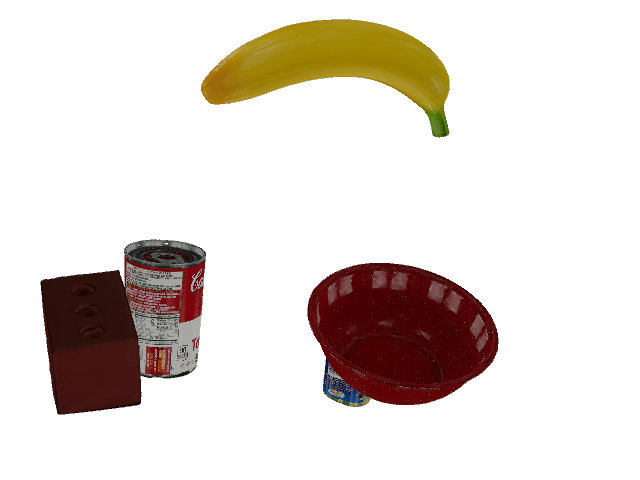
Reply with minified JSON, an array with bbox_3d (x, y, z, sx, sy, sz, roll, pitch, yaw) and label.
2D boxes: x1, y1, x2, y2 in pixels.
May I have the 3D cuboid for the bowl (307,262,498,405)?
[{"bbox_3d":[0.065,0.088,0.900,0.162,0.055,0.162,7,34,-5],"label":"bowl"}]

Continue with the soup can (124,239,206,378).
[{"bbox_3d":[-0.134,0.058,0.900,0.068,0.102,0.068,5,16,-2],"label":"soup can"}]

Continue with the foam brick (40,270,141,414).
[{"bbox_3d":[-0.145,0.063,0.672,0.053,0.051,0.078,-7,34,-17],"label":"foam brick"}]

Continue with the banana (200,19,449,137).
[{"bbox_3d":[0.016,-0.113,0.710,0.197,0.069,0.037,5,5,-30],"label":"banana"}]

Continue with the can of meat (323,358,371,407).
[{"bbox_3d":[0.042,0.114,1.125,0.057,0.084,0.102,15,29,17],"label":"can of meat"}]
